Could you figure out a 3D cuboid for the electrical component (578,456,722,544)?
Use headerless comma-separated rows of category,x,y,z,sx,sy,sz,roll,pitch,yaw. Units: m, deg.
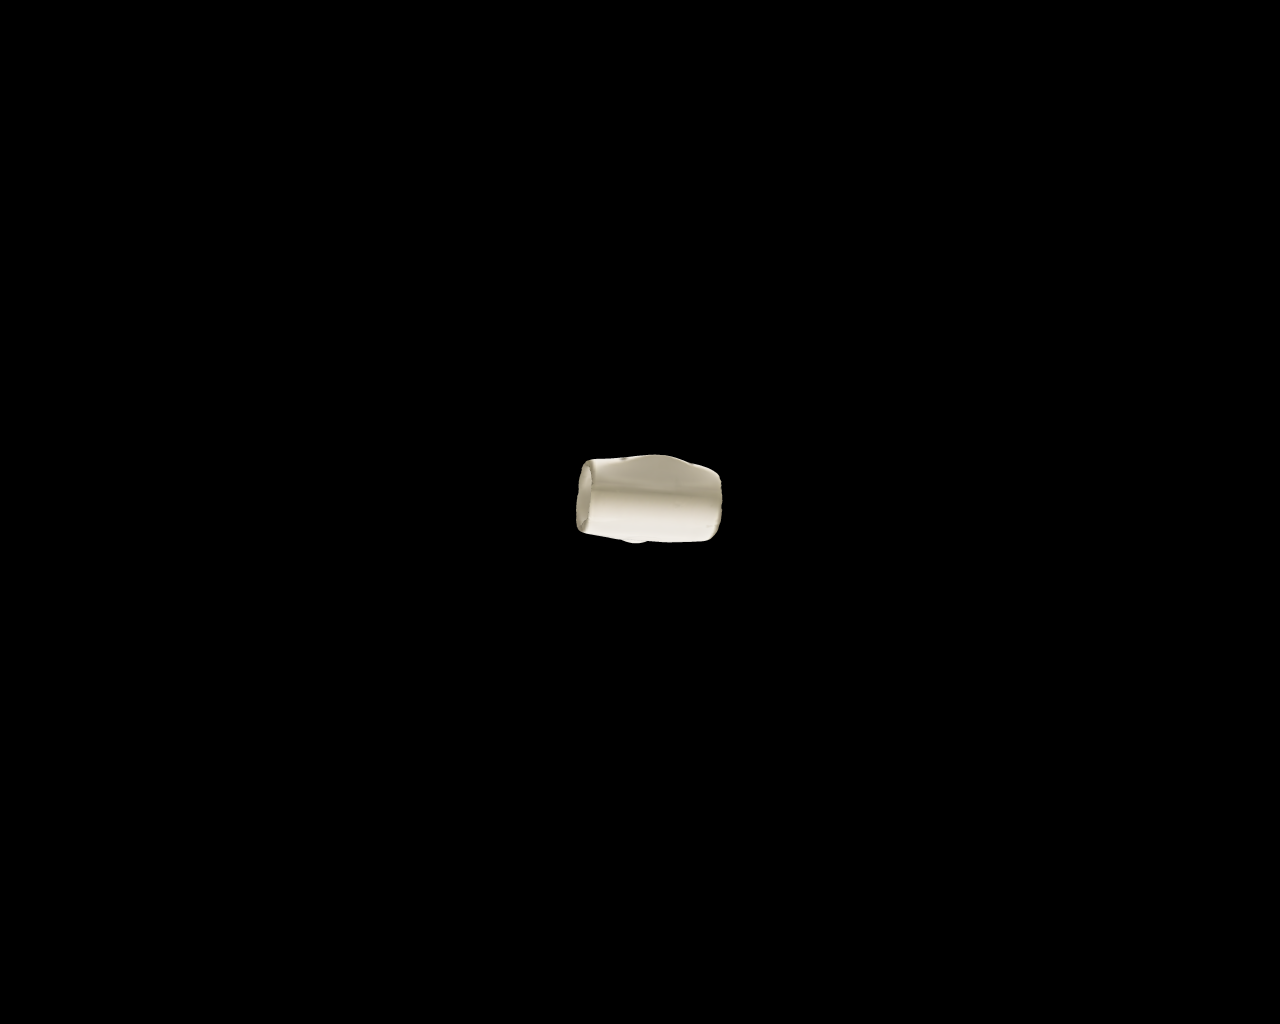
electrical component,0.001,-0.003,0.650,0.077,0.043,0.079,4,-15,-14
